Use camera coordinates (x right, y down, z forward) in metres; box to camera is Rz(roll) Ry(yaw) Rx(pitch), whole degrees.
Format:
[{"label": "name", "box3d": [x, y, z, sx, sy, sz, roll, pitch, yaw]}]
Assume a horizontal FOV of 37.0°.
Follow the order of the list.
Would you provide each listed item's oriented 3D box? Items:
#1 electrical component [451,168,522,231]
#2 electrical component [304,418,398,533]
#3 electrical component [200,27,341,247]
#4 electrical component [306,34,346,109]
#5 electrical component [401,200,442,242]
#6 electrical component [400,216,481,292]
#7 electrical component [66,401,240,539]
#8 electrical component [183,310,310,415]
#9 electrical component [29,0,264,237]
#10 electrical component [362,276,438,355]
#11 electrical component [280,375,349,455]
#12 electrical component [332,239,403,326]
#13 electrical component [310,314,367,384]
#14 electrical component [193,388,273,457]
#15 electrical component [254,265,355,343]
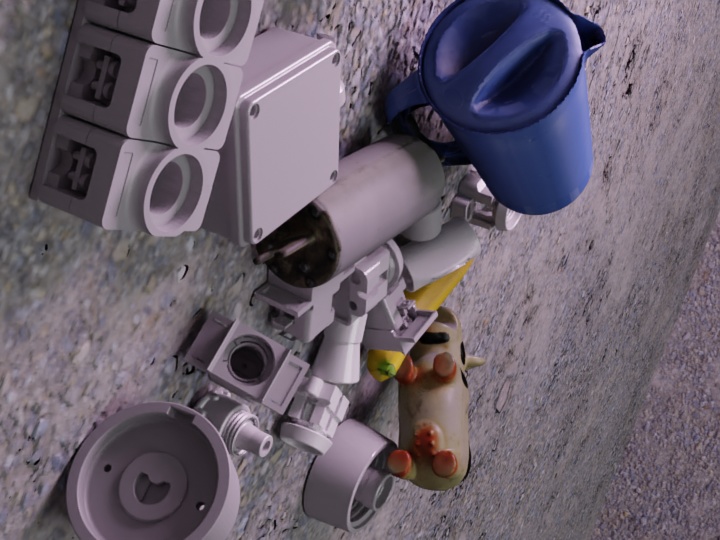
[{"label": "electrical component", "box3d": [0.140, -0.074, 1.135, 0.078, 0.057, 0.058, -46, 148, -39]}, {"label": "electrical component", "box3d": [-0.001, 0.209, 1.071, 0.108, 0.060, 0.108, -46, 147, -41]}, {"label": "electrical component", "box3d": [-0.064, -0.089, 0.708, 0.109, 0.056, 0.108, -42, 145, -44]}, {"label": "electrical component", "box3d": [-0.032, -0.138, 0.757, 0.040, 0.040, 0.046, -46, 142, -40]}, {"label": "electrical component", "box3d": [0.056, -0.062, 0.993, 0.040, 0.040, 0.078, -47, 148, -38]}, {"label": "electrical component", "box3d": [0.068, -0.012, 1.042, 0.077, 0.044, 0.079, -28, 178, -16]}, {"label": "electrical component", "box3d": [-0.131, 0.148, 0.709, 0.108, 0.108, 0.060, -59, 160, -20]}, {"label": "electrical component", "box3d": [-0.083, 0.068, 0.780, 0.042, 0.081, 0.064, -60, -177, -15]}, {"label": "electrical component", "box3d": [-0.112, -0.099, 0.596, 0.089, 0.062, 0.150, -3, 112, -63]}, {"label": "electrical component", "box3d": [0.024, 0.039, 0.977, 0.042, 0.081, 0.063, -46, 125, -40]}, {"label": "electrical component", "box3d": [-0.041, 0.130, 0.947, 0.066, 0.048, 0.055, 59, 49, -60]}, {"label": "electrical component", "box3d": [0.000, 0.000, 0.911, 0.057, 0.058, 0.078, -38, 142, -43]}, {"label": "electrical component", "box3d": [-0.016, 0.063, 0.950, 0.044, 0.044, 0.065, -7, 111, -63]}, {"label": "electrical component", "box3d": [-0.095, 0.120, 0.807, 0.048, 0.062, 0.048, -45, 147, -41]}, {"label": "electrical component", "box3d": [-0.044, 0.019, 0.855, 0.081, 0.042, 0.063, -39, 146, -46]}]
